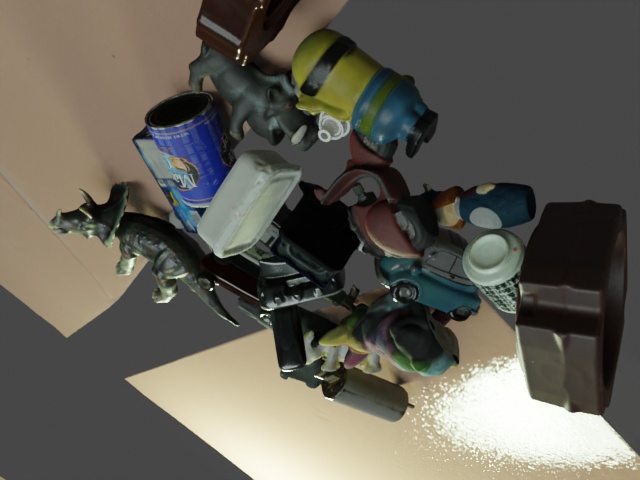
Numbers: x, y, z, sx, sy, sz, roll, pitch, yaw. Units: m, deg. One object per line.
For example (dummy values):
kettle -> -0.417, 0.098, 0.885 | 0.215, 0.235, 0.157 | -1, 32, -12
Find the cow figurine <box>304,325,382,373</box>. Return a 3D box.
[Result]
cow figurine -> 0.028, 0.189, 0.978 | 0.167, 0.098, 0.068 | 4, 177, 0

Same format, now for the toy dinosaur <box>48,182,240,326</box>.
toy dinosaur -> -0.313, 0.021, 1.063 | 0.405, 0.131, 0.192 | 27, 143, -2

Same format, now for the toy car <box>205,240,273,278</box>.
toy car -> -0.122, 0.036, 0.984 | 0.202, 0.056, 0.073 | 30, 149, 7

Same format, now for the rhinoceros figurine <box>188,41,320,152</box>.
rhinoceros figurine -> -0.079, -0.189, 0.699 | 0.190, 0.073, 0.112 | 43, 131, -10

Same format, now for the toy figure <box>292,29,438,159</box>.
toy figure -> 0.051, -0.170, 0.614 | 0.180, 0.082, 0.089 | 33, 124, 13

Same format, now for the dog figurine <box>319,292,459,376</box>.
dog figurine -> 0.101, 0.158, 0.851 | 0.219, 0.192, 0.108 | -33, 117, 27

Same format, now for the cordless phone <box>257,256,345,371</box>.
cordless phone -> -0.023, 0.110, 0.866 | 0.147, 0.184, 0.088 | -13, 165, 9

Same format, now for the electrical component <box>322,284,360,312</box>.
electrical component -> 0.023, 0.086, 0.945 | 0.102, 0.045, 0.078 | 30, 171, 9

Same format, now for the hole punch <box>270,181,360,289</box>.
hole punch -> -0.002, -0.002, 0.804 | 0.142, 0.116, 0.092 | 34, 148, 4

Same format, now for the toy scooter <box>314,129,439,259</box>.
toy scooter -> 0.063, -0.049, 0.693 | 0.135, 0.075, 0.184 | -27, 84, 31

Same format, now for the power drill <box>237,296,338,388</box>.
power drill -> -0.055, 0.206, 1.112 | 0.232, 0.086, 0.207 | 14, 131, 20

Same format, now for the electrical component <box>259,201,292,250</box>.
electrical component -> -0.076, -0.012, 0.904 | 0.075, 0.048, 0.119 | 41, 140, -9

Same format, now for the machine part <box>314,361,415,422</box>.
machine part -> 0.090, 0.301, 1.061 | 0.243, 0.079, 0.079 | 27, 148, -28

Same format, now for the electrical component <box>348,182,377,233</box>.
electrical component -> 0.065, -0.033, 0.764 | 0.021, 0.063, 0.093 | -6, 126, 40

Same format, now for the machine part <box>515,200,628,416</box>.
machine part -> 0.288, 0.072, 0.607 | 0.087, 0.201, 0.201 | 6, 135, 34

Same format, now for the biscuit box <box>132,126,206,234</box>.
biscuit box -> -0.228, -0.102, 0.902 | 0.059, 0.063, 0.202 | 5, 135, 31

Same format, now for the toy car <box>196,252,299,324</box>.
toy car -> -0.137, 0.087, 1.023 | 0.202, 0.089, 0.053 | 28, 142, 4

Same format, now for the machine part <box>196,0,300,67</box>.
machine part -> -0.050, -0.256, 0.522 | 0.056, 0.179, 0.179 | 33, 143, -5

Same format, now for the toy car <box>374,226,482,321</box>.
toy car -> 0.162, 0.037, 0.745 | 0.162, 0.109, 0.102 | 23, 122, -6

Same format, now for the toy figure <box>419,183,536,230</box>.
toy figure -> 0.187, -0.043, 0.674 | 0.155, 0.058, 0.064 | -1, 109, 39
